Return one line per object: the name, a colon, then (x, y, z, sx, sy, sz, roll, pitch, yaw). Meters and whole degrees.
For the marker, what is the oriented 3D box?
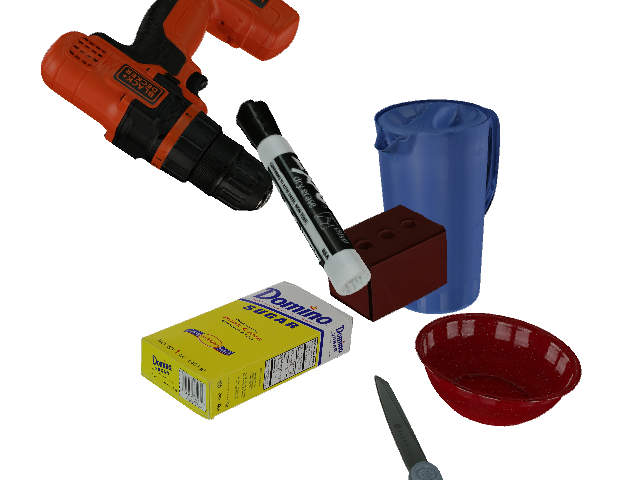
marker: (-0.011, -0.025, 0.540, 0.020, 0.121, 0.020, -24, -27, -14)

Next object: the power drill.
power drill: (-0.086, -0.125, 0.794, 0.184, 0.187, 0.057, 36, -43, -5)

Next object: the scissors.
scissors: (0.081, 0.146, 0.617, 0.096, 0.016, 0.201, 5, 32, -1)

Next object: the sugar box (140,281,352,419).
sugar box: (-0.063, 0.093, 0.956, 0.093, 0.048, 0.175, 27, 35, 36)

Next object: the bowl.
bowl: (0.170, 0.133, 1.047, 0.162, 0.055, 0.162, 5, 26, -2)

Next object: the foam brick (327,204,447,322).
foam brick: (0.050, 0.016, 0.800, 0.078, 0.051, 0.053, -25, 36, -30)

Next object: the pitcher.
pitcher: (0.144, -0.043, 1.279, 0.149, 0.243, 0.145, -2, 24, 6)
